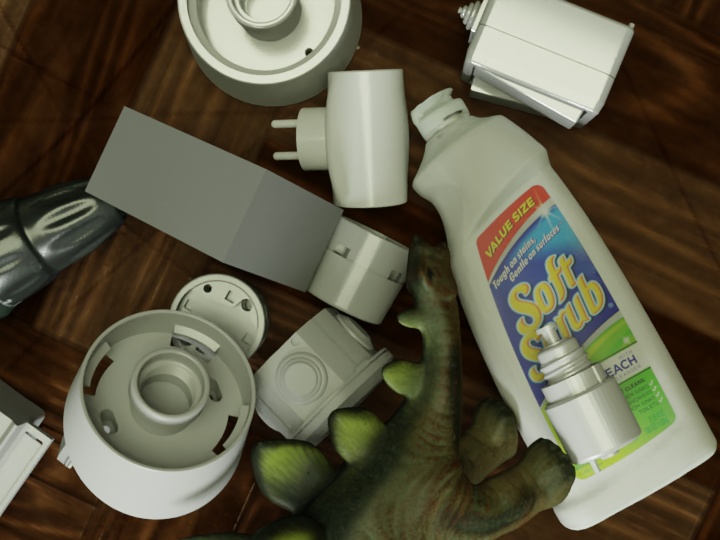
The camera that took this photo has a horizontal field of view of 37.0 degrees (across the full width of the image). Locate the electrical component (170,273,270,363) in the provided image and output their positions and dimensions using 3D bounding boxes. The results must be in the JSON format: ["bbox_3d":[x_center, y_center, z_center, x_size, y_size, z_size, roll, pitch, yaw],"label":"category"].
[{"bbox_3d":[-0.080,0.030,0.631,0.055,0.047,0.055,0,90,2],"label":"electrical component"}]

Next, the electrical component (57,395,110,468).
[{"bbox_3d":[-0.131,0.089,0.617,0.051,0.080,0.080,39,91,-3],"label":"electrical component"}]

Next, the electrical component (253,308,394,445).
[{"bbox_3d":[-0.023,0.062,0.613,0.080,0.080,0.051,-45,83,1],"label":"electrical component"}]

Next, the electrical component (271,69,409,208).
[{"bbox_3d":[-0.013,-0.077,0.627,0.079,0.043,0.077,0,101,11],"label":"electrical component"}]

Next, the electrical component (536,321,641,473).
[{"bbox_3d":[0.114,0.064,0.560,0.040,0.040,0.078,-26,84,2],"label":"electrical component"}]

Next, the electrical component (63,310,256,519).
[{"bbox_3d":[-0.104,0.073,0.565,0.099,0.064,0.099,9,58,-15],"label":"electrical component"}]

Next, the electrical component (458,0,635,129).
[{"bbox_3d":[0.098,-0.123,0.617,0.096,0.062,0.061,23,90,2],"label":"electrical component"}]

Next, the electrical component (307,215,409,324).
[{"bbox_3d":[0.000,0.000,0.625,0.055,0.055,0.047,27,94,2],"label":"electrical component"}]

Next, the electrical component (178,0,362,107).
[{"bbox_3d":[-0.054,-0.153,0.624,0.108,0.060,0.108,0,89,2],"label":"electrical component"}]

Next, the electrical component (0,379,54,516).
[{"bbox_3d":[-0.242,0.124,0.629,0.079,0.063,0.121,35,91,2],"label":"electrical component"}]
